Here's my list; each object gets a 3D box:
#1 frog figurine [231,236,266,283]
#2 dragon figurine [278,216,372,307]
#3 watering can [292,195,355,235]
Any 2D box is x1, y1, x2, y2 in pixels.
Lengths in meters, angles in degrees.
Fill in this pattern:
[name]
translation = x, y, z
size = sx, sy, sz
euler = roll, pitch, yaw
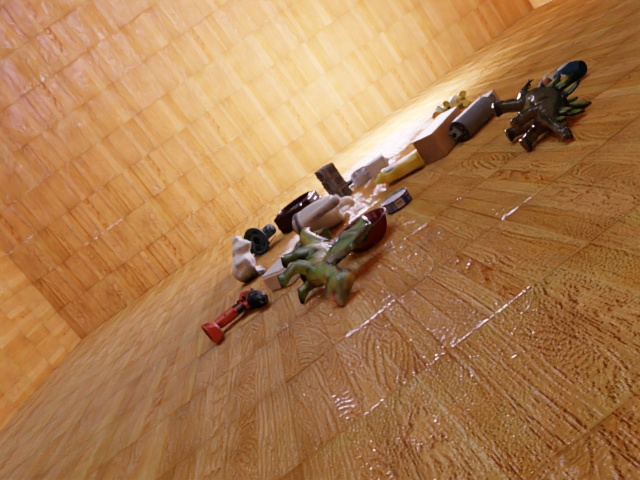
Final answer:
[frog figurine]
translation = -0.281, 0.069, 1.847
size = 0.122, 0.158, 0.139
euler = -36, 11, 6
[dragon figurine]
translation = 0.028, 0.025, 1.253
size = 0.241, 0.120, 0.420
euler = -28, 27, 20
[watering can]
translation = 0.005, -0.085, 1.692
size = 0.223, 0.104, 0.347
euler = -29, -6, 10
